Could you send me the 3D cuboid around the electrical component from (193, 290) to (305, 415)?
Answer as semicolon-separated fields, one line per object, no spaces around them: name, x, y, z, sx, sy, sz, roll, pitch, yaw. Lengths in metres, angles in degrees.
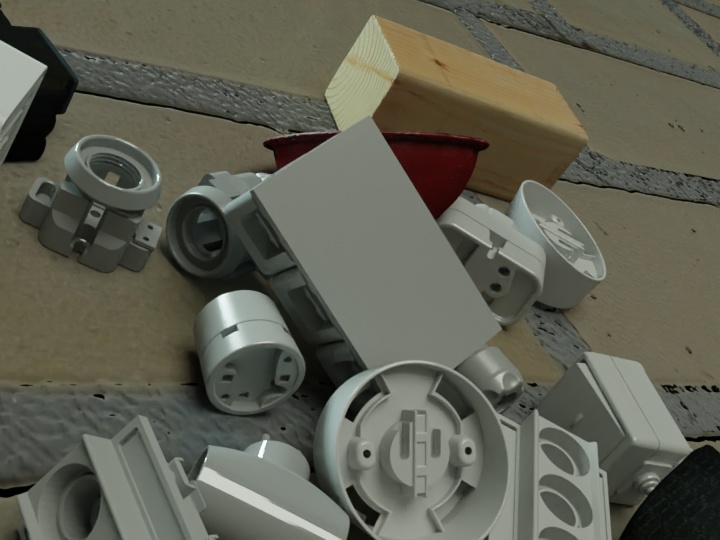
electrical component;-0.063;0.045;0.597;0.055;0.055;0.047;12;34;-32

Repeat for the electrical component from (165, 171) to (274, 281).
electrical component;-0.083;-0.026;0.673;0.078;0.058;0.057;45;30;16

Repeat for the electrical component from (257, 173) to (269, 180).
electrical component;-0.061;-0.044;0.733;0.048;0.048;0.062;15;26;-28

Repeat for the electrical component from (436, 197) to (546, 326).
electrical component;0.091;-0.010;0.815;0.095;0.053;0.059;31;31;-5

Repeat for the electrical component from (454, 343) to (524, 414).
electrical component;0.075;0.065;0.707;0.043;0.043;0.062;-7;48;-48

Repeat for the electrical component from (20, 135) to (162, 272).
electrical component;-0.151;-0.041;0.630;0.078;0.057;0.058;26;32;-14

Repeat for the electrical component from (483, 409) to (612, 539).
electrical component;0.098;0.145;0.599;0.079;0.063;0.121;29;31;-8

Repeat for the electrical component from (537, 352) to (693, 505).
electrical component;0.166;0.109;0.713;0.061;0.061;0.096;13;36;-30

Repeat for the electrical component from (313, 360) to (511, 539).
electrical component;0.026;0.097;0.564;0.099;0.064;0.099;2;85;-23

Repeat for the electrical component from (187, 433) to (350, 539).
electrical component;-0.046;0.111;0.530;0.077;0.043;0.079;29;31;-9

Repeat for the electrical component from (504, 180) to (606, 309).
electrical component;0.156;-0.019;0.878;0.099;0.064;0.099;24;32;-16

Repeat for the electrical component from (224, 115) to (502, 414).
electrical component;0.000;0.000;0.637;0.089;0.062;0.150;-36;98;-26

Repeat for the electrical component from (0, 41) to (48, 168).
electrical component;-0.215;-0.063;0.547;0.057;0.113;0.078;29;31;-14

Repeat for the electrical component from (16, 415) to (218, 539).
electrical component;-0.086;0.133;0.440;0.063;0.079;0.121;30;23;-53
